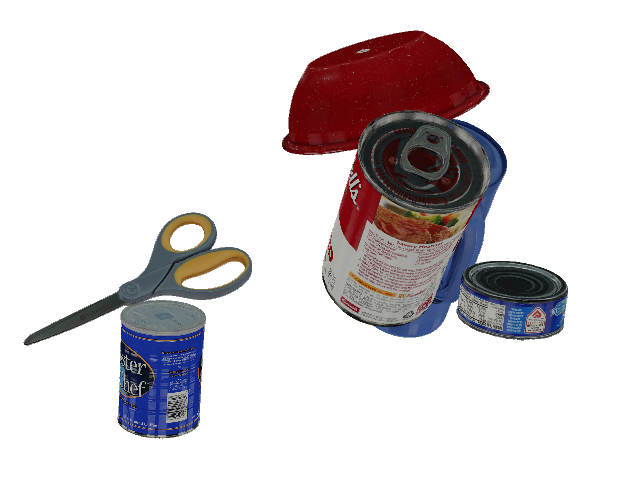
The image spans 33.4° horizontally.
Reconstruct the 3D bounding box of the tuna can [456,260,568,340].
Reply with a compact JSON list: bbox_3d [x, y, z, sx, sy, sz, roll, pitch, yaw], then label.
[{"bbox_3d":[0.153,0.046,0.851,0.086,0.034,0.086,3,20,-1],"label":"tuna can"}]

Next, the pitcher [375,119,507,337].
[{"bbox_3d":[0.116,-0.001,1.181,0.145,0.243,0.149,25,43,15],"label":"pitcher"}]

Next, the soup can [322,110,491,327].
[{"bbox_3d":[0.043,-0.009,0.565,0.068,0.068,0.102,0,-38,-14],"label":"soup can"}]

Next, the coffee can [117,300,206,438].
[{"bbox_3d":[-0.195,0.156,1.307,0.103,0.140,0.103,4,17,-2],"label":"coffee can"}]

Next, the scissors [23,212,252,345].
[{"bbox_3d":[-0.159,0.028,0.909,0.201,0.096,0.016,-11,-34,-17],"label":"scissors"}]

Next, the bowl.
[{"bbox_3d":[0.041,-0.117,0.798,0.162,0.055,0.162,-16,17,5],"label":"bowl"}]
